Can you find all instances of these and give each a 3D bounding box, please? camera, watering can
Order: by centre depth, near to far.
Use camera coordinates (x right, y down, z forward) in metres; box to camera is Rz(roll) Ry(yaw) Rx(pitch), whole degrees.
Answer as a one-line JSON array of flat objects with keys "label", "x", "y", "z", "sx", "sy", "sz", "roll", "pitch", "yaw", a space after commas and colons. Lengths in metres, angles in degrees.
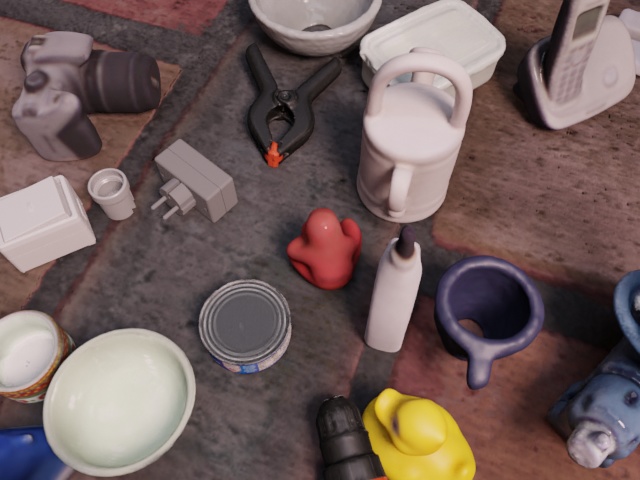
[{"label": "watering can", "x": 0.090, "y": -0.114, "z": 0.567, "sx": 0.101, "sy": 0.194, "sz": 0.172, "roll": -8, "pitch": 61, "yaw": -4}, {"label": "camera", "x": -0.260, "y": -0.175, "z": 0.653, "sx": 0.137, "sy": 0.101, "sz": 0.143, "roll": 0, "pitch": 60, "yaw": 0}]

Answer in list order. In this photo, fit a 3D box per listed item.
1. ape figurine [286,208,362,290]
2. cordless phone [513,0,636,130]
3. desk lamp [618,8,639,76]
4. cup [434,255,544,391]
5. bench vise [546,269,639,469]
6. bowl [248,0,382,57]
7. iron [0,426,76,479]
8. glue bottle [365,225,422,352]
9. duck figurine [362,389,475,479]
[{"label": "ape figurine", "x": 0.005, "y": 0.002, "z": 0.560, "sx": 0.078, "sy": 0.092, "sz": 0.076, "roll": -5, "pitch": 61, "yaw": -3}, {"label": "cordless phone", "x": 0.304, "y": -0.222, "z": 0.635, "sx": 0.148, "sy": 0.185, "sz": 0.094, "roll": -28, "pitch": 64, "yaw": -15}, {"label": "desk lamp", "x": 0.467, "y": -0.272, "z": 0.647, "sx": 0.203, "sy": 0.213, "sz": 0.118, "roll": 26, "pitch": 64, "yaw": 14}, {"label": "cup", "x": 0.140, "y": 0.085, "z": 0.511, "sx": 0.091, "sy": 0.095, "sz": 0.118, "roll": 12, "pitch": 61, "yaw": 7}, {"label": "bench vise", "x": 0.280, "y": 0.092, "z": 0.436, "sx": 0.121, "sy": 0.220, "sz": 0.208, "roll": 26, "pitch": 64, "yaw": 14}, {"label": "bowl", "x": -0.006, "y": -0.291, "z": 0.735, "sx": 0.167, "sy": 0.075, "sz": 0.167, "roll": 0, "pitch": 60, "yaw": 0}, {"label": "iron", "x": -0.313, "y": 0.197, "z": 0.419, "sx": 0.259, "sy": 0.141, "sz": 0.118, "roll": -29, "pitch": 64, "yaw": -15}, {"label": "glue bottle", "x": 0.066, "y": 0.035, "z": 0.495, "sx": 0.037, "sy": 0.173, "sz": 0.078, "roll": 11, "pitch": 61, "yaw": 6}, {"label": "duck figurine", "x": 0.084, "y": 0.162, "z": 0.473, "sx": 0.104, "sy": 0.086, "sz": 0.078, "roll": 36, "pitch": 66, "yaw": 18}]
